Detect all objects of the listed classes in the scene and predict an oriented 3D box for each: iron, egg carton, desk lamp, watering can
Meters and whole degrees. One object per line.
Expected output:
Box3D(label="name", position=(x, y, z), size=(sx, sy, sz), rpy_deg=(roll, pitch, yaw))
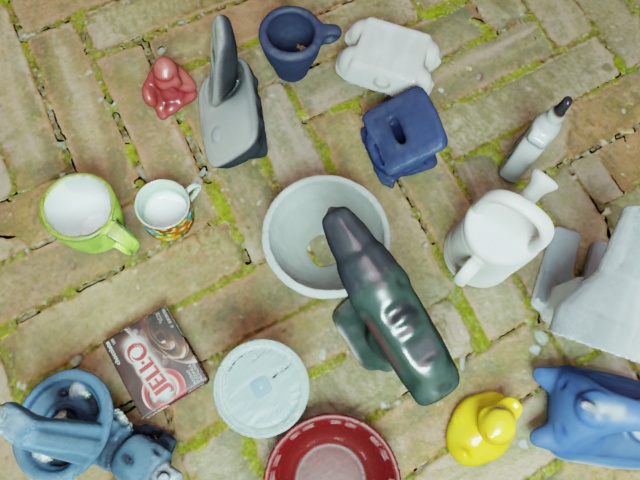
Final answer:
Box3D(label="iron", position=(0.391, 0.215, 0.678), size=(0.258, 0.141, 0.119), rpy_deg=(8, 73, 0))
Box3D(label="egg carton", position=(0.102, -0.265, 0.852), size=(0.150, 0.069, 0.107), rpy_deg=(17, 73, 3))
Box3D(label="desk lamp", position=(0.337, 0.056, 0.687), size=(0.118, 0.213, 0.203), rpy_deg=(20, 73, 4))
Box3D(label="watering can", position=(0.228, -0.016, 0.715), size=(0.101, 0.194, 0.173), rpy_deg=(19, 73, 4))

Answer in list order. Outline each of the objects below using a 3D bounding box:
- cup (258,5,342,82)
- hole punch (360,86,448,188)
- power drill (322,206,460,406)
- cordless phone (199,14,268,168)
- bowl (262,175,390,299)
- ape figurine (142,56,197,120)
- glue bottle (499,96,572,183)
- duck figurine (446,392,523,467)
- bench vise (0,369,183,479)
Box3D(label="cup", position=(-0.029, -0.279, 0.838), size=(0.118, 0.095, 0.091), rpy_deg=(-9, 73, -5))
Box3D(label="hole punch", position=(0.115, -0.145, 0.804), size=(0.101, 0.091, 0.108), rpy_deg=(-19, 74, -8))
Box3D(label="power drill", position=(0.068, 0.086, 0.669), size=(0.076, 0.208, 0.229), rpy_deg=(-32, 76, -11))
Box3D(label="cordless phone", position=(-0.123, -0.192, 0.760), size=(0.094, 0.185, 0.147), rpy_deg=(-12, 73, -6))
Box3D(label="bowl", position=(0.007, 0.003, 0.763), size=(0.167, 0.075, 0.167), rpy_deg=(1, 73, -2))
Box3D(label="ape figurine", position=(-0.216, -0.225, 0.815), size=(0.078, 0.092, 0.076), rpy_deg=(4, 73, -1))
Box3D(label="glue bottle", position=(0.294, -0.141, 0.768), size=(0.037, 0.173, 0.078), rpy_deg=(32, 74, 8))
Box3D(label="duck figurine", position=(0.204, 0.229, 0.695), size=(0.105, 0.086, 0.077), rpy_deg=(-41, 78, -13))
Box3D(label="bench vise", position=(-0.246, 0.203, 0.614), size=(0.207, 0.220, 0.121), rpy_deg=(8, 73, 1))
